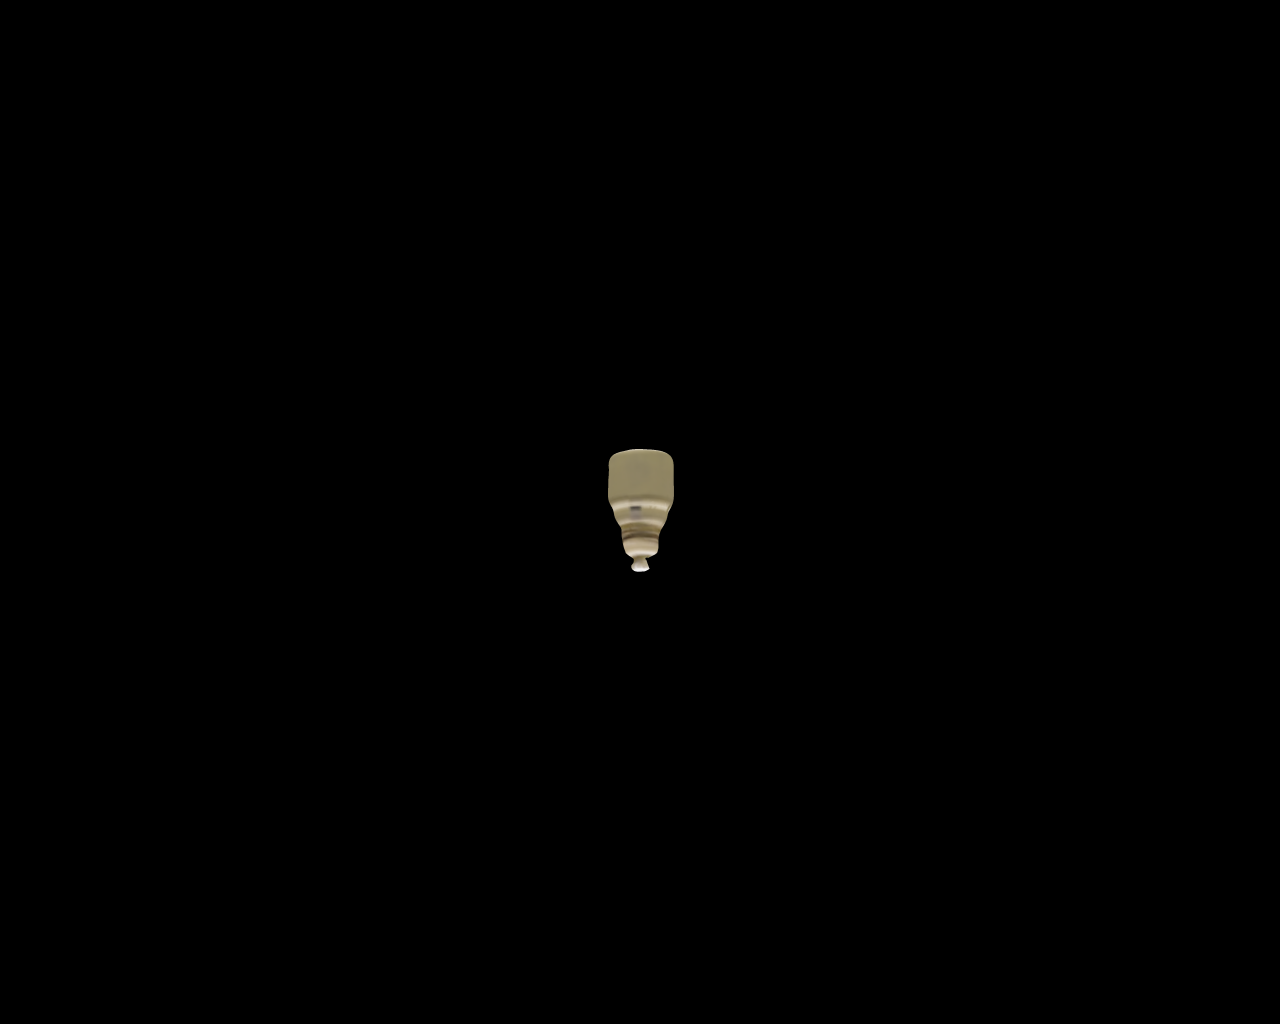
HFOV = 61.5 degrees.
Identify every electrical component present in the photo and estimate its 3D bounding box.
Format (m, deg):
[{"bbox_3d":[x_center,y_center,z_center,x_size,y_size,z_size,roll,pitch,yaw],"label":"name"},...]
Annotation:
[{"bbox_3d":[0.001,-0.003,0.650,0.040,0.078,0.040,0,-11,0],"label":"electrical component"}]
